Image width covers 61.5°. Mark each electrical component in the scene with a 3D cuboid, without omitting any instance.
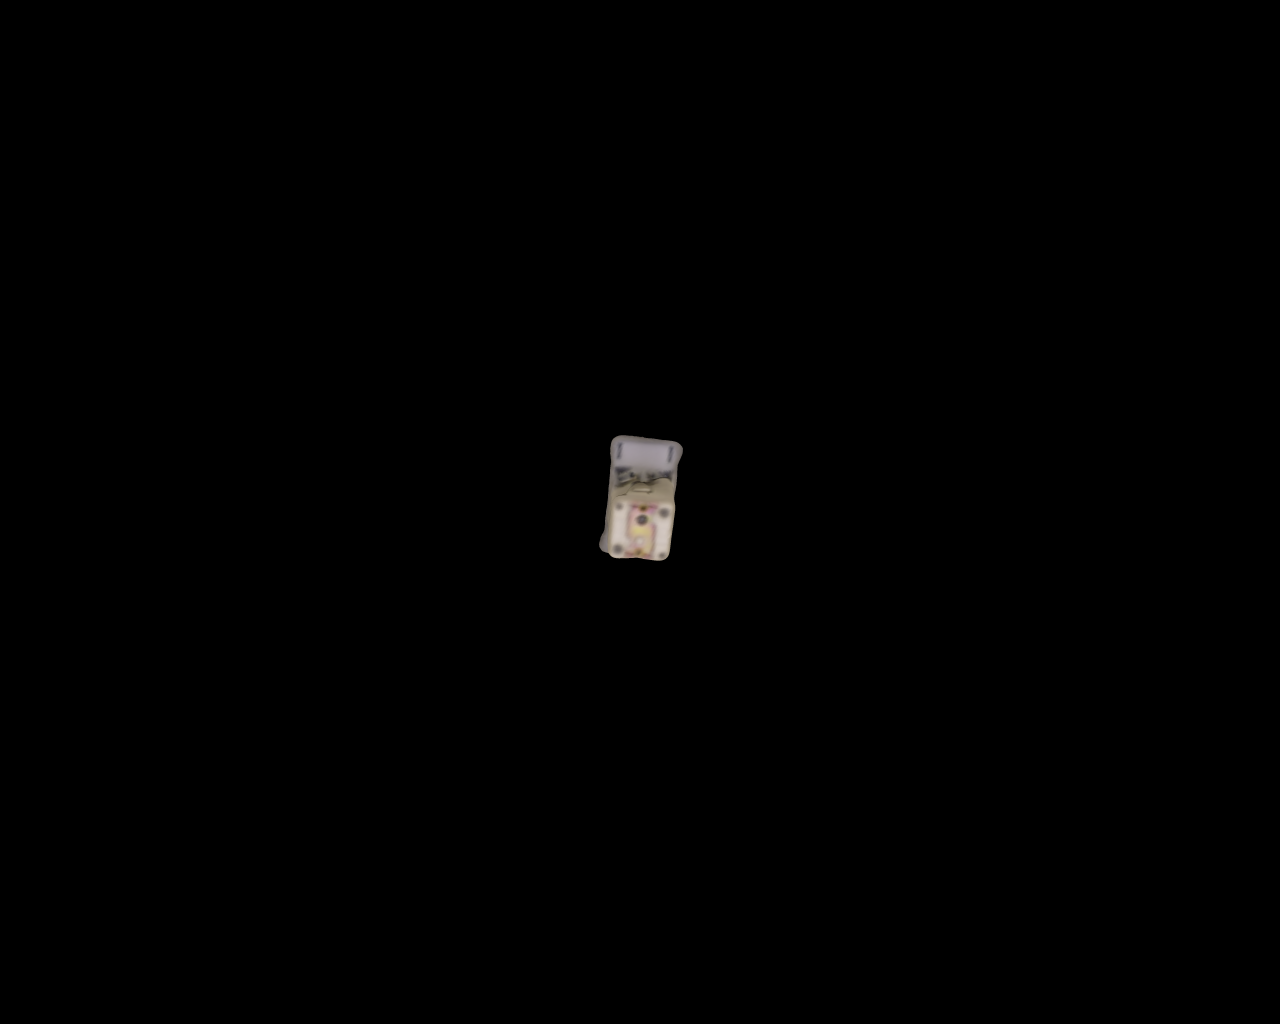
[{"bbox_3d":[0.001,-0.003,0.650,0.042,0.080,0.064,4,28,-2],"label":"electrical component"}]
